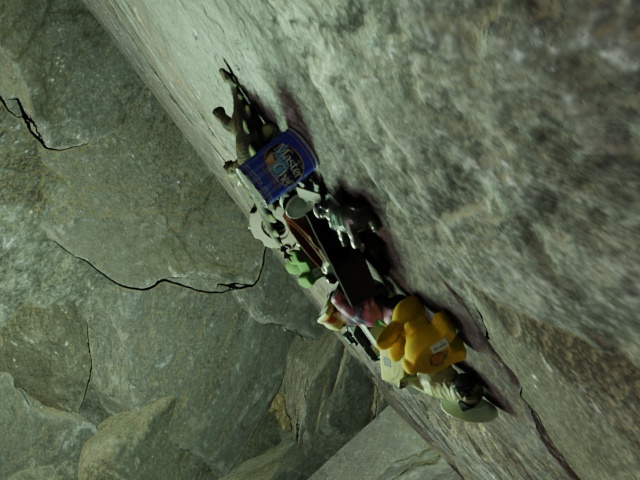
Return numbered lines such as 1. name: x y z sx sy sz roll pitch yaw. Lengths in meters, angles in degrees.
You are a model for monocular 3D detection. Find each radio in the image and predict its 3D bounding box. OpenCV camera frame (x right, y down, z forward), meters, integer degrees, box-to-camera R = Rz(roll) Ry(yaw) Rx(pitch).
1. radio: 0.045 0.026 1.203 0.230 0.073 0.131 61 178 46

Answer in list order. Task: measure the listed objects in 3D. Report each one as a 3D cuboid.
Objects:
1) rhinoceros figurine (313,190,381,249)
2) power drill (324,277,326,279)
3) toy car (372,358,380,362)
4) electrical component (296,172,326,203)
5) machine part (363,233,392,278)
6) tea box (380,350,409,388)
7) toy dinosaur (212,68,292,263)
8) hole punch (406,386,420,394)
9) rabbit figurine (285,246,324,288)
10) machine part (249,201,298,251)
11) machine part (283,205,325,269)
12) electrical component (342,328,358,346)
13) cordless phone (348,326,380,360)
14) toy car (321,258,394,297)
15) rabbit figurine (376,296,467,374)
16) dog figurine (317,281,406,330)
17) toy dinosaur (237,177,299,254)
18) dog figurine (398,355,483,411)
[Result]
1. rhinoceros figurine: 0.046 -0.047 1.086 0.112 0.073 0.190 53 170 -19
2. power drill: 0.095 0.158 1.639 0.207 0.086 0.232 46 178 -16
3. toy car: 0.198 0.295 1.609 0.161 0.109 0.103 102 150 -63
4. electrical component: -0.022 -0.121 1.222 0.078 0.045 0.102 16 159 20
5. machine part: 0.120 0.034 1.155 0.084 0.039 0.138 53 174 21
6. tea box: 0.201 0.275 1.341 0.068 0.098 0.169 16 132 29
7. toy dinosaur: -0.151 -0.171 1.268 0.199 0.105 0.470 29 140 57
8. hole punch: 0.289 0.374 1.575 0.142 0.092 0.115 52 142 12
9. rabbit figurine: -0.042 0.056 1.639 0.121 0.159 0.170 57 153 -13
10. machine part: -0.124 -0.049 1.575 0.180 0.056 0.179 10 129 13
11. machine part: -0.003 -0.004 1.440 0.201 0.087 0.201 41 168 43
12. electrical component: 0.135 0.280 1.730 0.058 0.134 0.115 51 168 -3
13. cordless phone: 0.119 0.245 1.532 0.146 0.089 0.184 55 171 -24
14. toy car: 0.093 0.107 1.346 0.202 0.056 0.073 36 136 -5
15. rabbit figurine: 0.203 0.196 1.129 0.121 0.162 0.173 43 -165 -39
16. dog figurine: 0.123 0.175 1.276 0.219 0.108 0.191 28 135 0
17. toy dinosaur: -0.142 -0.106 1.649 0.192 0.131 0.404 25 150 31
18. dog figurine: 0.305 0.322 1.281 0.191 0.172 0.121 16 118 27
